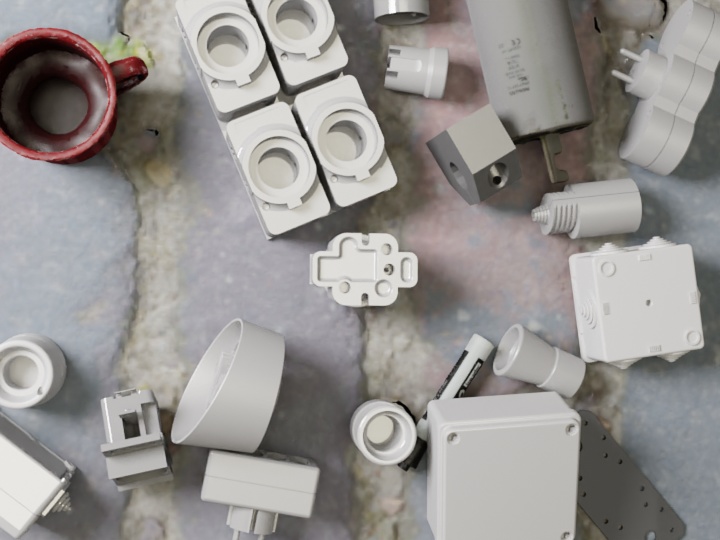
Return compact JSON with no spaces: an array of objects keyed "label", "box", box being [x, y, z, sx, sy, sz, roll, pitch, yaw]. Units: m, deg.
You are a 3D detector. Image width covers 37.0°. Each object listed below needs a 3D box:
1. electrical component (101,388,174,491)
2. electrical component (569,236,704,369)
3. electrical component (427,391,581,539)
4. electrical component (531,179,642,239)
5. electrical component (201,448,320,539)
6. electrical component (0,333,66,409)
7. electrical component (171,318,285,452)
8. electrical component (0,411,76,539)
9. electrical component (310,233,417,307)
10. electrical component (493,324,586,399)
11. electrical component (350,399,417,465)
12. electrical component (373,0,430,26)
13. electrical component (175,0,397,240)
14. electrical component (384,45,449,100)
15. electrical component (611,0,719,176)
[{"label":"electrical component","box":[-0.165,0.124,0.792,0.042,0.081,0.063,-10,68,-8]},{"label":"electrical component","box":[0.221,0.026,0.855,0.100,0.048,0.099,-7,91,-8]},{"label":"electrical component","box":[0.108,0.154,0.821,0.109,0.056,0.108,-3,106,-8]},{"label":"electrical component","box":[0.176,-0.047,0.852,0.081,0.043,0.043,-6,90,-8]},{"label":"electrical component","box":[-0.079,0.176,0.812,0.083,0.047,0.075,11,88,-7]},{"label":"electrical component","box":[-0.248,0.075,0.791,0.055,0.047,0.055,0,89,-8]},{"label":"electrical component","box":[-0.094,0.085,0.788,0.064,0.099,0.099,16,87,-13]},{"label":"electrical component","box":[-0.255,0.152,0.782,0.096,0.062,0.061,39,84,-5]},{"label":"electrical component","box":[0.000,0.000,0.821,0.078,0.057,0.058,1,89,-8]},{"label":"electrical component","box":[0.144,0.075,0.848,0.065,0.044,0.044,25,86,-11]},{"label":"electrical component","box":[0.017,0.123,0.822,0.045,0.055,0.045,0,89,-8]},{"label":"electrical component","box":[0.031,-0.235,0.836,0.043,0.043,0.081,-3,89,-8]},{"label":"electrical component","box":[-0.056,-0.130,0.814,0.105,0.060,0.186,-23,92,-7]},{"label":"electrical component","box":[0.044,-0.156,0.840,0.046,0.040,0.040,7,88,-1]},{"label":"electrical component","box":[0.237,-0.152,0.858,0.074,0.052,0.138,23,86,-7]}]
